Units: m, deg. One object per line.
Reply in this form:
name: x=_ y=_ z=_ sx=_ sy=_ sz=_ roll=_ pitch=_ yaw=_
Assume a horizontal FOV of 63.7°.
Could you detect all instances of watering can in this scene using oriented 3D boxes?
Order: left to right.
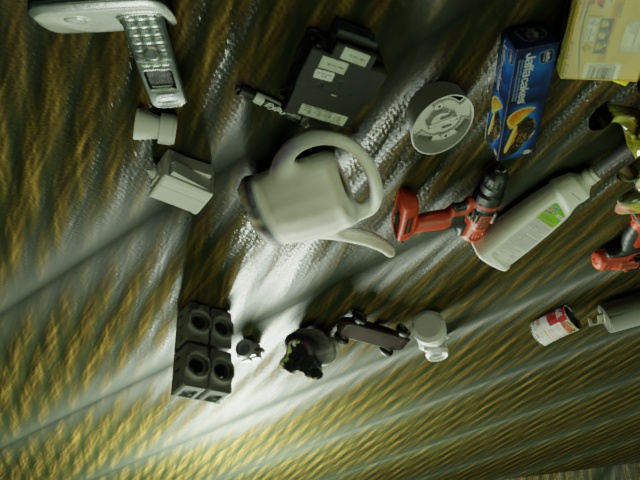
watering can: x=0.003 y=-0.043 z=0.857 sx=0.224 sy=0.106 sz=0.340 roll=-16 pitch=-40 yaw=10

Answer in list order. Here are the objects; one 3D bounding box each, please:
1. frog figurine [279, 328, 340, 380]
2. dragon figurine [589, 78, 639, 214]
frog figurine: x=-0.014 y=0.263 z=1.237 sx=0.136 sy=0.123 sz=0.160 roll=-17 pitch=-4 yaw=24
dragon figurine: x=0.567 y=-0.198 z=0.780 sx=0.243 sy=0.401 sz=0.125 roll=5 pitch=37 yaw=-24
